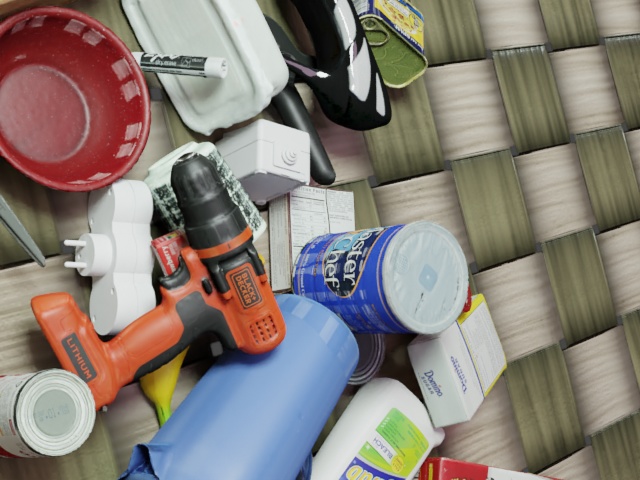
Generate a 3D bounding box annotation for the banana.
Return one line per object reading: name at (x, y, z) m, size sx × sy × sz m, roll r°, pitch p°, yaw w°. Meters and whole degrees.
banana at (-0.115, 0.073, 0.988) m, size 0.197 × 0.037 × 0.069 m, roll -59°, pitch 145°, yaw -27°

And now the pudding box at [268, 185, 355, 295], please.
pudding box at (-0.007, 0.001, 1.086) m, size 0.089 × 0.039 × 0.113 m, roll 6°, pitch 75°, yaw -38°

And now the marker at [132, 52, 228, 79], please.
marker at (-0.143, -0.160, 0.969) m, size 0.020 × 0.121 × 0.020 m, roll 7°, pitch 90°, yaw -74°

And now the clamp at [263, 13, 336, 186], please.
clamp at (-0.040, -0.161, 1.088) m, size 0.209 × 0.036 × 0.164 m, roll 31°, pitch 53°, yaw -30°

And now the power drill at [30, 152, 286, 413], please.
power drill at (-0.136, 0.041, 0.874) m, size 0.187 × 0.057 × 0.184 m, roll -26°, pitch 108°, yaw -11°

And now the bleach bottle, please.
bleach bottle at (0.024, 0.258, 1.044) m, size 0.102 × 0.068 × 0.250 m, roll 50°, pitch 57°, yaw -22°

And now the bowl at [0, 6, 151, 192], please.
bowl at (-0.228, -0.115, 0.919) m, size 0.161 × 0.055 × 0.162 m, roll 9°, pitch 75°, yaw -37°

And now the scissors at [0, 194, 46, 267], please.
scissors at (-0.270, -0.076, 0.844) m, size 0.201 × 0.096 × 0.016 m, roll 40°, pitch 14°, yaw -4°

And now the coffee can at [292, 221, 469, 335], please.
coffee can at (0.055, 0.039, 1.010) m, size 0.102 × 0.141 × 0.103 m, roll 4°, pitch 83°, yaw -38°

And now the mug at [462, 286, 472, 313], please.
mug at (0.106, 0.044, 1.131) m, size 0.093 × 0.082 × 0.117 m, roll 62°, pitch 24°, yaw -7°

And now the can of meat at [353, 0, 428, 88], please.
can of meat at (0.071, -0.231, 1.170) m, size 0.102 × 0.058 × 0.084 m, roll 35°, pitch 40°, yaw -30°

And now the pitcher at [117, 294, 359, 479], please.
pitcher at (-0.059, 0.173, 0.958) m, size 0.145 × 0.149 × 0.242 m, roll 31°, pitch 54°, yaw 8°

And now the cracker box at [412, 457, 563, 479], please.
cracker box at (0.180, 0.329, 1.149) m, size 0.213 × 0.072 × 0.164 m, roll 17°, pitch 70°, yaw -34°

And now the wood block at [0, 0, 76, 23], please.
wood block at (-0.272, -0.232, 0.886) m, size 0.205 × 0.090 × 0.091 m, roll -31°, pitch 99°, yaw -38°

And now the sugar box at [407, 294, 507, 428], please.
sugar box at (0.149, 0.126, 1.140) m, size 0.176 × 0.048 × 0.093 m, roll -26°, pitch 97°, yaw -62°

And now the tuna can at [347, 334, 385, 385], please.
tuna can at (0.025, 0.106, 1.092) m, size 0.085 × 0.034 × 0.086 m, roll 9°, pitch 75°, yaw -38°

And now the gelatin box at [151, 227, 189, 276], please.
gelatin box at (-0.097, 0.027, 0.932) m, size 0.073 × 0.030 × 0.089 m, roll -25°, pitch 108°, yaw -14°

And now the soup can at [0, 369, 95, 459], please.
soup can at (-0.228, 0.137, 0.837) m, size 0.068 × 0.102 × 0.068 m, roll 9°, pitch 75°, yaw -38°
